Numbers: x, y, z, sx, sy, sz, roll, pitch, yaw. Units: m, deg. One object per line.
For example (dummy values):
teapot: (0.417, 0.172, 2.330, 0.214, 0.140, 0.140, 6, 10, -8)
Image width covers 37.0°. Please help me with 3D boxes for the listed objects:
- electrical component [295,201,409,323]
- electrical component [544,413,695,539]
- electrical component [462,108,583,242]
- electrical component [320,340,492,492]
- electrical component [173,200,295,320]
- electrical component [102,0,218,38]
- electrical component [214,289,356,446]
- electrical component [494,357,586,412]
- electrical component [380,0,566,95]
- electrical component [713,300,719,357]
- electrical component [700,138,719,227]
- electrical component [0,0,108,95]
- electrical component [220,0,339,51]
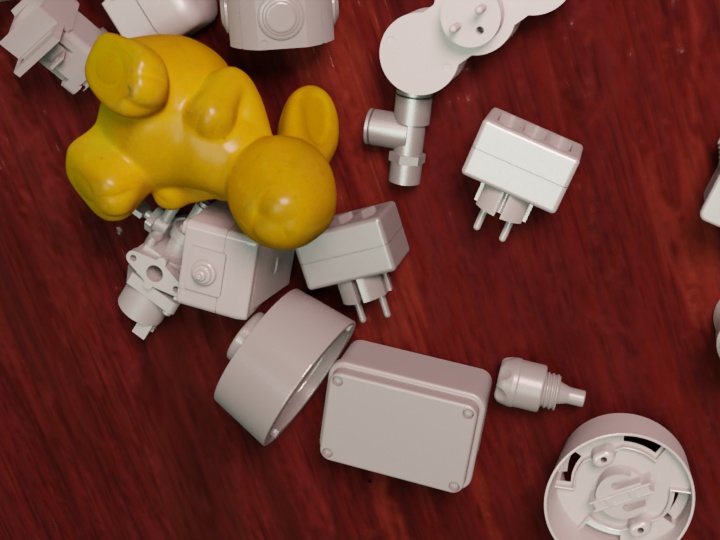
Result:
electrical component: (0.000, 0.000, 0.753, 0.066, 0.047, 0.076, -13, 104, 20)
electrical component: (0.180, 0.151, 0.745, 0.099, 0.064, 0.099, 5, 110, 14)
electrical component: (0.099, -0.056, 0.705, 0.066, 0.047, 0.076, 25, 113, 6)
electrical component: (0.033, 0.105, 0.775, 0.113, 0.057, 0.078, 13, 112, 12)
electrical component: (-0.085, -0.008, 0.748, 0.061, 0.096, 0.061, 15, 112, 10)
electrical component: (-0.141, -0.199, 0.721, 0.059, 0.053, 0.095, -28, 99, 22)
electrical component: (-0.059, 0.063, 0.762, 0.060, 0.108, 0.108, 36, 114, 8)
electrical component: (0.127, 0.083, 0.753, 0.061, 0.035, 0.035, 13, 112, 8)
electrical component: (0.071, -0.158, 0.664, 0.138, 0.073, 0.052, -33, 97, 23)
electrical component: (0.252, 0.040, 0.691, 0.045, 0.055, 0.045, 5, 110, 14)
electrical component: (0.267, -0.059, 0.656, 0.100, 0.048, 0.099, 24, 113, 7)
electrical component: (-0.207, -0.160, 0.744, 0.042, 0.081, 0.064, -34, 126, 25)
electrical component: (-0.052, -0.174, 0.691, 0.080, 0.080, 0.051, 4, 115, 15)
